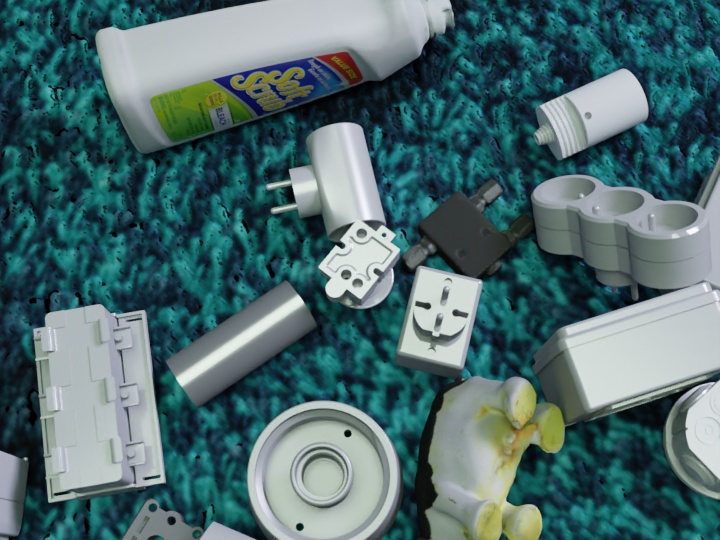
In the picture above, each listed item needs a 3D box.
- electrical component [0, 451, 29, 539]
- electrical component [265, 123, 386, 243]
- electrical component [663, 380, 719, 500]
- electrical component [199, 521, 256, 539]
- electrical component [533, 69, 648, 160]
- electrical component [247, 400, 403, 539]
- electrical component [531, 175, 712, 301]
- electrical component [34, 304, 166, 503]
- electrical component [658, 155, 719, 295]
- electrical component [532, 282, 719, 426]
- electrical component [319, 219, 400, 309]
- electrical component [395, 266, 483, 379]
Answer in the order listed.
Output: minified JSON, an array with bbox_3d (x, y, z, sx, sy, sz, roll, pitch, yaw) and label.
[{"bbox_3d":[-0.261,0.146,0.696,0.062,0.096,0.061,2,74,1],"label":"electrical component"},{"bbox_3d":[-0.028,-0.059,0.782,0.079,0.044,0.077,-12,73,-3],"label":"electrical component"},{"bbox_3d":[0.249,0.113,0.724,0.080,0.051,0.080,0,73,1],"label":"electrical component"},{"bbox_3d":[-0.101,0.209,0.676,0.064,0.099,0.099,17,74,-1],"label":"electrical component"},{"bbox_3d":[0.166,-0.113,0.797,0.081,0.043,0.043,-25,75,-6],"label":"electrical component"},{"bbox_3d":[-0.024,0.138,0.714,0.108,0.060,0.108,0,73,1],"label":"electrical component"},{"bbox_3d":[0.179,-0.013,0.739,0.052,0.073,0.138,-29,31,-27],"label":"electrical component"},{"bbox_3d":[-0.181,0.089,0.730,0.079,0.063,0.121,-10,74,-1],"label":"electrical component"},{"bbox_3d":[0.270,-0.022,0.761,0.078,0.057,0.113,26,75,8],"label":"electrical component"},{"bbox_3d":[0.179,0.059,0.711,0.109,0.108,0.056,-17,77,-4],"label":"electrical component"},{"bbox_3d":[0.000,0.000,0.758,0.048,0.055,0.066,37,77,11],"label":"electrical component"},{"bbox_3d":[0.055,0.032,0.737,0.047,0.076,0.065,13,74,5],"label":"electrical component"}]
